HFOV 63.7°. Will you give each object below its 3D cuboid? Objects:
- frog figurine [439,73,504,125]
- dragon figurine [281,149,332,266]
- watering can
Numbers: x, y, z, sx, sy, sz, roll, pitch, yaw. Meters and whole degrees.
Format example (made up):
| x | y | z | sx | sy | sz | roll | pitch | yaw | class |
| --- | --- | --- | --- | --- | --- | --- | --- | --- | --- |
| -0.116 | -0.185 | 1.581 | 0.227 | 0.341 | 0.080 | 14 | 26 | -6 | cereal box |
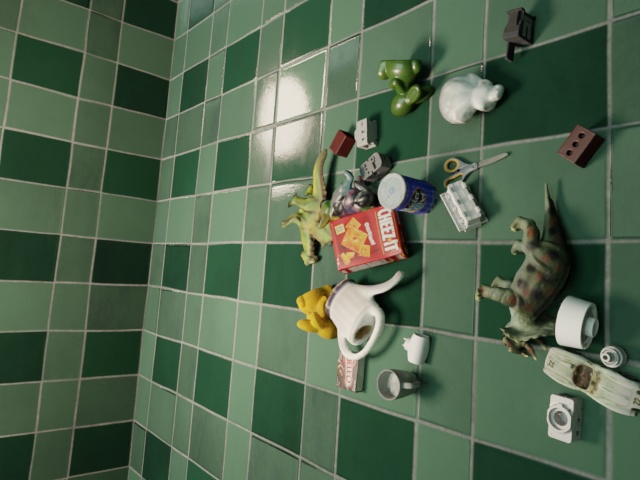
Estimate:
| x | y | z | sx | sy | sz | roll | pitch | yaw | class |
| --- | --- | --- | --- | --- | --- | --- | --- | --- | --- |
| 0.398 | -0.376 | 1.369 | 0.160 | 0.121 | 0.138 | 14 | 75 | 61 | frog figurine |
| 0.006 | -0.092 | 1.819 | 0.245 | 0.122 | 0.404 | 37 | 114 | 28 | dragon figurine |
| 0.131 | 0.197 | 1.580 | 0.228 | 0.104 | 0.343 | 44 | 116 | 46 | watering can |
